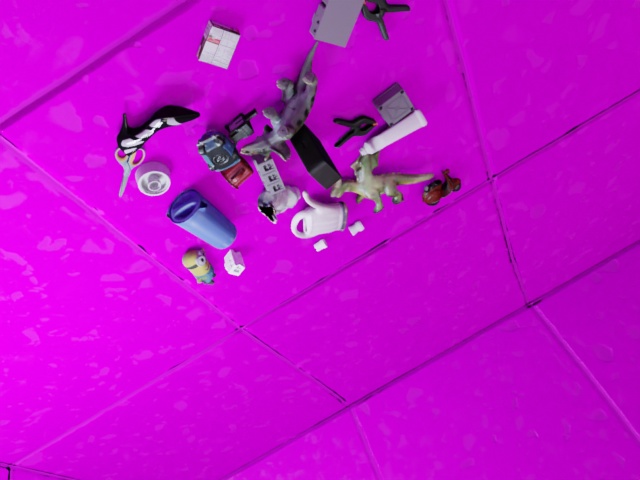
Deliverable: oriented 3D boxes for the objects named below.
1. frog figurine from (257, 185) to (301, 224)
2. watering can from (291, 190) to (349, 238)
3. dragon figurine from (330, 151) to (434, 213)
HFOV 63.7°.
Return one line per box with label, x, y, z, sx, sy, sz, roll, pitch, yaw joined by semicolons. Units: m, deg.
frog figurine;-0.148;-0.155;1.880;0.123;0.162;0.134;20;-33;32
watering can;0.006;-0.099;1.965;0.225;0.106;0.340;-10;-25;-15
dragon figurine;0.227;-0.246;1.964;0.411;0.237;0.125;-27;40;-2
